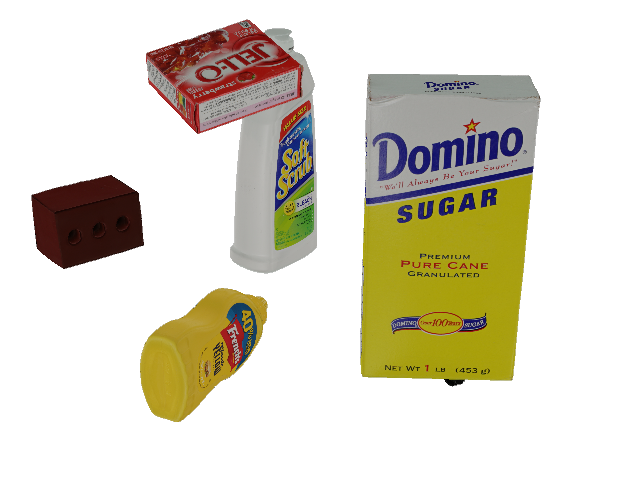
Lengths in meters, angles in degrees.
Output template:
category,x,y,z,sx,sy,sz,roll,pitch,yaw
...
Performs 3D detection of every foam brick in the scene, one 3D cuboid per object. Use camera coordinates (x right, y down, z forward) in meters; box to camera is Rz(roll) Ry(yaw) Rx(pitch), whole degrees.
category,x,y,z,sx,sy,sz,roll,pitch,yaw
foam brick,-0.198,-0.017,0.909,0.078,0.053,0.051,-18,31,-31

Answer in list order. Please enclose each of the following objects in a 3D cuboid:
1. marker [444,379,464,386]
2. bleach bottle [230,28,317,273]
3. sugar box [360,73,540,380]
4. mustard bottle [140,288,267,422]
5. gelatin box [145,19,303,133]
category,x,y,z,sx,sy,sz,roll,pitch,yaw
marker,0.077,0.073,0.812,0.020,0.020,0.121,0,27,-26
bleach bottle,-0.050,-0.098,1.138,0.068,0.251,0.102,21,32,36
sugar box,0.070,-0.005,0.610,0.093,0.176,0.048,0,27,2
mustard bottle,-0.110,0.104,1.112,0.058,0.096,0.191,11,26,25
gelatin box,-0.068,-0.118,0.756,0.089,0.030,0.073,-24,49,-24
